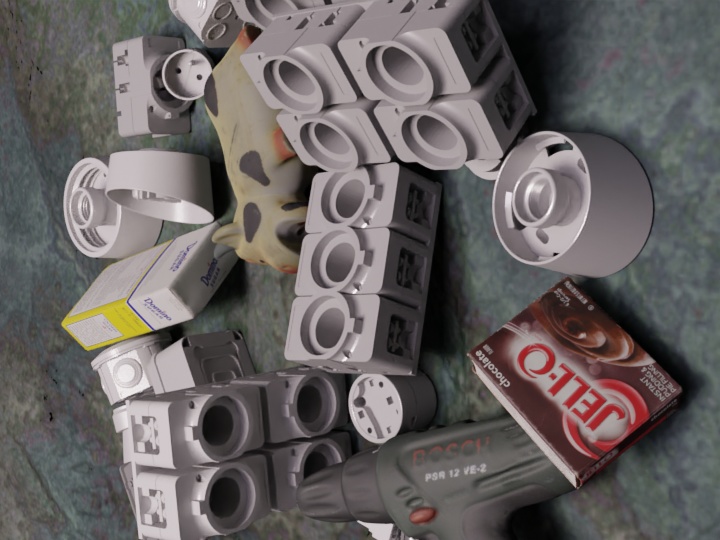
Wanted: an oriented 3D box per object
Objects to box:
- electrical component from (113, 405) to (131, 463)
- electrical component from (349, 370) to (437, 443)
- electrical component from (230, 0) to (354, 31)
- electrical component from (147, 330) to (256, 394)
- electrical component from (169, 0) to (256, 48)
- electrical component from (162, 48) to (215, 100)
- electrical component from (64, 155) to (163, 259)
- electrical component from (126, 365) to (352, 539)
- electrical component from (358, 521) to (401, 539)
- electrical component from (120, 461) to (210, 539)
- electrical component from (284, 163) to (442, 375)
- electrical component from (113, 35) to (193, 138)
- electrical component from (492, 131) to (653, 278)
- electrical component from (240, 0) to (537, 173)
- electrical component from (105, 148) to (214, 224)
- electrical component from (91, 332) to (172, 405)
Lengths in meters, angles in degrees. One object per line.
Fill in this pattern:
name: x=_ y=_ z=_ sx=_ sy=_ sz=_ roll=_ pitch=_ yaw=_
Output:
electrical component: x=-0.221 y=0.162 z=1.078 sx=0.045 sy=0.045 sz=0.055 roll=-26 pitch=77 yaw=41
electrical component: x=0.027 y=0.104 z=0.844 sx=0.055 sy=0.047 sz=0.055 roll=5 pitch=98 yaw=42
electrical component: x=-0.020 y=-0.223 z=0.778 sx=0.186 sy=0.105 sz=0.060 roll=14 pitch=62 yaw=27
electrical component: x=-0.136 y=0.118 z=0.974 sx=0.057 sy=0.078 sz=0.113 roll=-31 pitch=74 yaw=37
electrical component: x=-0.119 y=-0.232 z=0.921 sx=0.051 sy=0.080 sz=0.080 roll=51 pitch=125 yaw=20
electrical component: x=-0.152 y=-0.177 z=0.968 sx=0.081 sy=0.043 sz=0.043 roll=-107 pitch=24 yaw=-76
electrical component: x=-0.253 y=-0.063 z=1.073 sx=0.108 sy=0.060 sz=0.108 roll=6 pitch=98 yaw=42
electrical component: x=-0.087 y=0.141 z=0.858 sx=0.060 sy=0.186 sz=0.105 roll=-4 pitch=92 yaw=43
electrical component: x=0.015 y=0.184 z=0.866 sx=0.055 sy=0.048 sz=0.066 roll=24 pitch=111 yaw=30
electrical component: x=-0.162 y=0.204 z=0.994 sx=0.048 sy=0.100 sz=0.099 roll=-40 pitch=67 yaw=51
electrical component: x=0.000 y=0.000 z=0.817 sx=0.089 sy=0.062 sz=0.150 roll=-3 pitch=73 yaw=43
electrical component: x=-0.194 y=-0.172 z=1.014 sx=0.056 sy=0.050 sz=0.089 roll=0 pitch=95 yaw=43
electrical component: x=0.140 y=-0.045 z=0.731 sx=0.099 sy=0.064 sz=0.099 roll=-9 pitch=79 yaw=53
electrical component: x=0.014 y=-0.129 z=0.755 sx=0.186 sy=0.060 sz=0.105 roll=3 pitch=136 yaw=42
electrical component: x=-0.183 y=-0.077 z=0.986 sx=0.099 sy=0.099 sz=0.064 roll=0 pitch=88 yaw=42
electrical component: x=-0.215 y=0.095 z=1.043 sx=0.080 sy=0.080 sz=0.051 roll=-29 pitch=80 yaw=40
